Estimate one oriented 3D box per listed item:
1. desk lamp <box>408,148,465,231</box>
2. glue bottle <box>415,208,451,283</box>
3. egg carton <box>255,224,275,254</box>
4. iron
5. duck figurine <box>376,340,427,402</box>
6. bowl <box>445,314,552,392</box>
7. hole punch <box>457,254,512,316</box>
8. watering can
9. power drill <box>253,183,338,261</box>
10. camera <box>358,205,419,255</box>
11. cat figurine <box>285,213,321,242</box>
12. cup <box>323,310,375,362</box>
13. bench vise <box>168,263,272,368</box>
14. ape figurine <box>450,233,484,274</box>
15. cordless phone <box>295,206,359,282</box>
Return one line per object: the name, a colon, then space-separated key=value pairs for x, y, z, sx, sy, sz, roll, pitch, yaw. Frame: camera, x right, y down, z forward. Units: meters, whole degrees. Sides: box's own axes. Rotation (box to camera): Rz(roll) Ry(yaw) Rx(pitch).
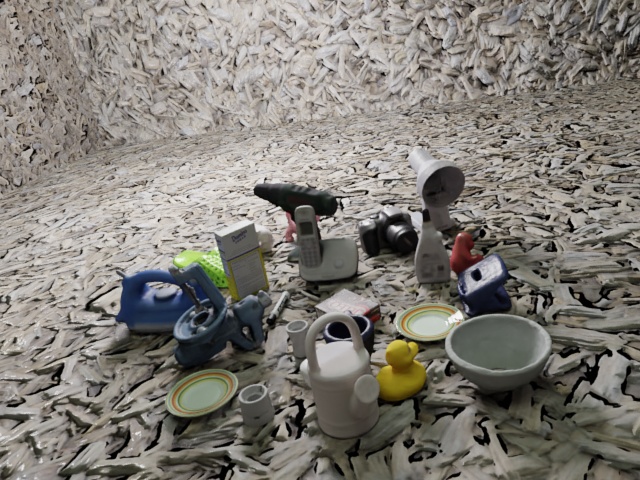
desk lamp: x=0.291 y=-0.126 z=1.502 sx=0.118 sy=0.214 sz=0.203 roll=-15 pitch=23 yaw=-9
glue bottle: x=0.242 y=0.012 z=1.256 sx=0.078 sy=0.173 sz=0.037 roll=-4 pitch=24 yaw=15
egg carton: x=-0.202 y=0.001 z=1.614 sx=0.149 sy=0.069 sz=0.107 roll=12 pitch=32 yaw=42
iron: x=-0.343 y=0.124 z=1.303 sx=0.257 sy=0.142 sz=0.119 roll=-5 pitch=24 yaw=14
duck figurine: x=0.129 y=0.211 z=0.958 sx=0.105 sy=0.086 sz=0.077 roll=-25 pitch=27 yaw=-29
bowl: x=0.292 y=0.195 z=0.937 sx=0.167 sy=0.075 sz=0.167 roll=-9 pitch=23 yaw=4
hole punch: x=0.326 y=0.088 z=1.148 sx=0.101 sy=0.091 sz=0.108 roll=-8 pitch=23 yaw=6
watering can: x=0.036 y=0.202 z=0.884 sx=0.172 sy=0.194 sz=0.101 roll=11 pitch=31 yaw=41
power drill: x=-0.057 y=-0.051 z=1.490 sx=0.228 sy=0.209 sz=0.076 roll=1 pitch=26 yaw=25
camera: x=0.181 y=-0.022 z=1.454 sx=0.143 sy=0.101 sz=0.136 roll=-15 pitch=23 yaw=-10
cat figurine: x=-0.049 y=-0.052 z=1.606 sx=0.127 sy=0.118 sz=0.067 roll=11 pitch=32 yaw=42
cup: x=0.057 y=0.189 z=1.031 sx=0.091 sy=0.095 sz=0.117 roll=-10 pitch=23 yaw=3
bench vise: x=-0.209 y=0.126 z=1.136 sx=0.208 sy=0.220 sz=0.121 roll=-27 pitch=28 yaw=-33
ape figurine: x=0.327 y=0.027 z=1.287 sx=0.076 sy=0.092 sz=0.077 roll=-13 pitch=23 yaw=-4
cordless phone: x=0.012 y=0.005 z=1.361 sx=0.147 sy=0.185 sz=0.094 roll=-6 pitch=24 yaw=11
